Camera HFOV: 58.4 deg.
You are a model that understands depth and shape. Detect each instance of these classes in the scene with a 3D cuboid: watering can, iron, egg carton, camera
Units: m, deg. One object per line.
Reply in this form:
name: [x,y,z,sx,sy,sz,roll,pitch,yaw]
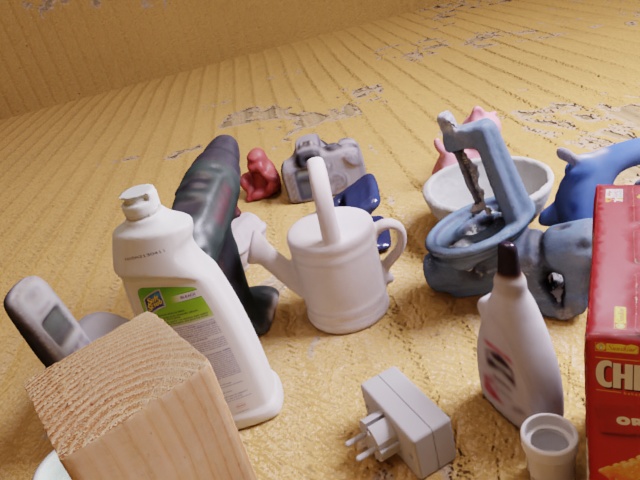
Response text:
watering can: [0.006,0.003,0.644,0.173,0.194,0.100,-23,29,-16]
iron: [0.383,-0.058,0.634,0.258,0.142,0.118,-10,28,8]
egg carton: [-0.146,0.014,0.832,0.107,0.069,0.150,0,31,25]
camera: [0.004,-0.146,1.021,0.143,0.101,0.136,-12,28,6]

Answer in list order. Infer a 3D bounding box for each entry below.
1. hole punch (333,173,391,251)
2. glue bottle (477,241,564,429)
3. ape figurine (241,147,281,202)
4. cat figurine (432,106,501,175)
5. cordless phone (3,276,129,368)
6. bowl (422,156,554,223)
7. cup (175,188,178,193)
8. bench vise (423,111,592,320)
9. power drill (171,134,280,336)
hole punch: [0.043,-0.033,0.805,0.101,0.091,0.108,-12,28,5]
glue bottle: [0.156,0.075,0.463,0.037,0.173,0.078,-25,29,-19]
ape figurine: [-0.109,-0.124,1.044,0.077,0.092,0.076,14,39,42]
cat figurine: [0.236,-0.154,0.907,0.128,0.118,0.067,-19,28,-9]
cordless phone: [-0.243,0.100,0.595,0.094,0.185,0.147,-12,28,5]
bowl: [0.224,-0.047,0.762,0.167,0.075,0.167,-11,28,6]
cup: [-0.183,-0.057,0.954,0.091,0.095,0.117,-16,28,-3]
bench vise: [0.200,-0.034,0.592,0.207,0.220,0.121,-5,29,17]
power drill: [-0.114,0.006,0.682,0.075,0.209,0.229,-9,28,11]
